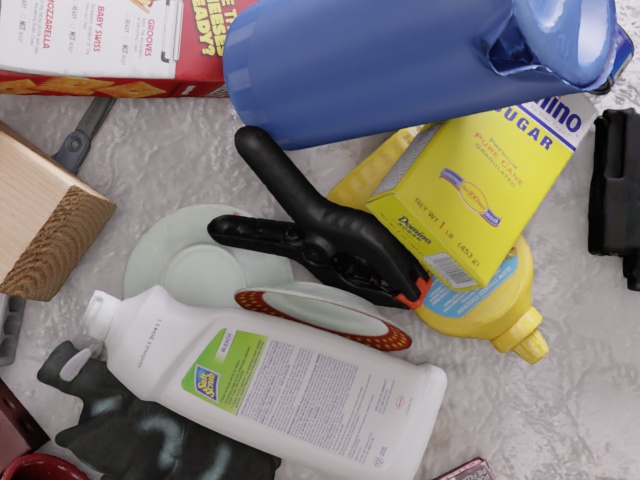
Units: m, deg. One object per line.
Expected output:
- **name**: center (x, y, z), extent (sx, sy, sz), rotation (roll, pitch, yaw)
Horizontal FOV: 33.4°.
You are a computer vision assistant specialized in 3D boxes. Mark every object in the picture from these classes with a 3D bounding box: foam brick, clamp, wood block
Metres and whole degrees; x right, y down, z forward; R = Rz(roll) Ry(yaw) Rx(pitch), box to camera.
- **foam brick**: center (-0.250, 0.138, 0.796), extent (0.051, 0.053, 0.078), rotation (-40, 87, 0)
- **clamp**: center (-0.005, 0.001, 0.755), extent (0.171, 0.120, 0.039), rotation (37, 58, -1)
- **wood block**: center (-0.264, -0.052, 0.771), extent (0.206, 0.090, 0.091), rotation (35, 89, 13)

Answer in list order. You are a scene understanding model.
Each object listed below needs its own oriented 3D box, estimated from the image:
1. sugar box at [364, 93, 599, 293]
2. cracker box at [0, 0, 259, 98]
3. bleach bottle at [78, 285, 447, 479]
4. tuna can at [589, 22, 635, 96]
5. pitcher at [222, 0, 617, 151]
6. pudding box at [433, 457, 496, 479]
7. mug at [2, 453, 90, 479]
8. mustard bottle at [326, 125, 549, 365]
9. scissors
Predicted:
- **sugar box**: center (0.116, -0.058, 0.738), extent (0.093, 0.048, 0.176), rotation (44, 66, -15)
- **cracker box**: center (-0.153, -0.186, 0.757), extent (0.213, 0.072, 0.164), rotation (-3, 88, -25)
- **bleach bottle**: center (-0.043, 0.090, 0.746), extent (0.250, 0.068, 0.102), rotation (24, 75, -10)
- **tuna can**: center (0.182, -0.143, 0.769), extent (0.086, 0.086, 0.034), rotation (36, 87, 4)
- **pitcher**: center (0.060, -0.139, 0.693), extent (0.243, 0.148, 0.145), rotation (-11, 80, 40)
- **pudding box**: center (0.091, 0.224, 0.780), extent (0.113, 0.039, 0.090), rotation (-28, 87, 2)
- **mug**: center (-0.202, 0.219, 0.772), extent (0.082, 0.117, 0.093), rotation (-44, 43, 22)
- **mustard bottle**: center (0.098, 0.013, 0.780), extent (0.096, 0.058, 0.191), rotation (-41, 86, 1)
- **scissors**: center (-0.207, -0.071, 0.821), extent (0.096, 0.016, 0.202), rotation (15, 88, 4)
